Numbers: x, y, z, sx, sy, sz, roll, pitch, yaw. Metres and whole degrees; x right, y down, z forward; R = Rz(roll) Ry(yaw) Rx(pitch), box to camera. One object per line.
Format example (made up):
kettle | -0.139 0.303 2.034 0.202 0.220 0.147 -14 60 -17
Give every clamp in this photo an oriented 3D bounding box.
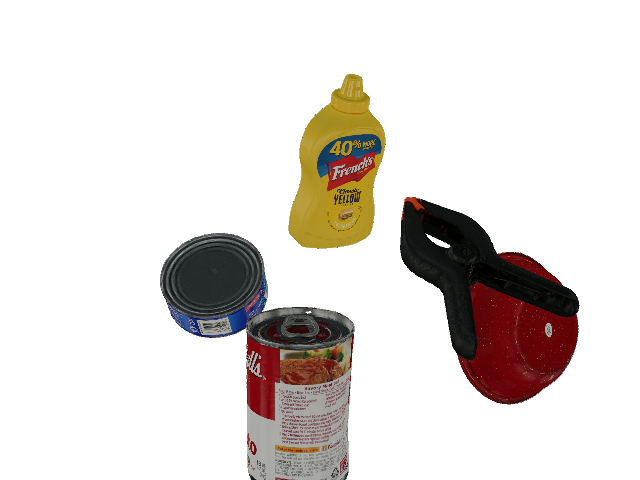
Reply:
clamp | 0.130 0.023 0.885 0.120 0.039 0.171 -8 47 -25

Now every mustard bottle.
mustard bottle | 0.022 -0.087 1.152 0.096 0.192 0.058 -8 32 -27

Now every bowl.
bowl | 0.216 0.092 1.109 0.161 0.162 0.055 0 -2 -34

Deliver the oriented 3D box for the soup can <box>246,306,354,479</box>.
soup can | -0.013 0.101 0.677 0.068 0.102 0.068 1 16 0

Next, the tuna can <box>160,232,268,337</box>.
tuna can | -0.086 0.037 0.876 0.086 0.086 0.034 0 -39 7
